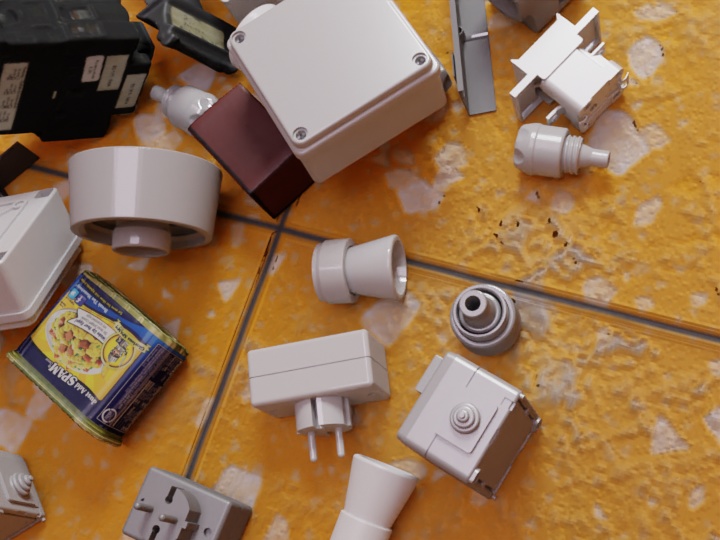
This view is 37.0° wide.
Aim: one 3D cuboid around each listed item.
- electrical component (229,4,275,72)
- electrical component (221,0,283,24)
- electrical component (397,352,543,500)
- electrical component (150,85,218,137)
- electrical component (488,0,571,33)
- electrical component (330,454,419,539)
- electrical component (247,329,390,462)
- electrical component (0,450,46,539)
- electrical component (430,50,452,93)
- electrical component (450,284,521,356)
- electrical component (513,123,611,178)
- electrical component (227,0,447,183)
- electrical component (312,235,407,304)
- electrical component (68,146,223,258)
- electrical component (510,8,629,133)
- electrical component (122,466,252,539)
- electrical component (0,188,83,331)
[{"bbox_3d":[-0.061,-0.161,0.797,0.047,0.055,0.055,40,87,21],"label":"electrical component"},{"bbox_3d":[-0.084,-0.272,0.837,0.089,0.061,0.150,-27,66,7],"label":"electrical component"},{"bbox_3d":[0.063,0.092,0.648,0.061,0.096,0.061,29,82,24],"label":"electrical component"},{"bbox_3d":[-0.134,-0.125,0.819,0.061,0.035,0.035,28,82,26],"label":"electrical component"},{"bbox_3d":[0.113,-0.210,0.739,0.056,0.089,0.050,-44,65,-1],"label":"electrical component"},{"bbox_3d":[0.006,0.154,0.677,0.044,0.044,0.065,18,83,22],"label":"electrical component"},{"bbox_3d":[-0.025,0.087,0.706,0.083,0.047,0.075,-11,70,13],"label":"electrical component"},{"bbox_3d":[-0.271,0.161,0.749,0.096,0.061,0.061,-32,65,5],"label":"electrical component"},{"bbox_3d":[0.031,-0.129,0.763,0.062,0.043,0.043,-38,65,4],"label":"electrical component"},{"bbox_3d":[0.078,0.029,0.684,0.043,0.062,0.043,-5,72,16],"label":"electrical component"},{"bbox_3d":[0.135,-0.078,0.718,0.061,0.035,0.035,11,76,18],"label":"electrical component"},{"bbox_3d":[-0.015,-0.133,0.719,0.109,0.056,0.108,-32,66,0],"label":"electrical component"},{"bbox_3d":[0.000,0.000,0.728,0.055,0.045,0.045,-4,71,17],"label":"electrical component"},{"bbox_3d":[-0.153,-0.042,0.759,0.108,0.108,0.060,-2,78,17],"label":"electrical component"},{"bbox_3d":[0.143,-0.131,0.730,0.081,0.042,0.064,-46,69,-1],"label":"electrical component"},{"bbox_3d":[-0.119,0.159,0.694,0.066,0.076,0.047,18,78,22],"label":"electrical component"},{"bbox_3d":[-0.275,-0.005,0.783,0.109,0.056,0.108,-9,32,14],"label":"electrical component"}]
